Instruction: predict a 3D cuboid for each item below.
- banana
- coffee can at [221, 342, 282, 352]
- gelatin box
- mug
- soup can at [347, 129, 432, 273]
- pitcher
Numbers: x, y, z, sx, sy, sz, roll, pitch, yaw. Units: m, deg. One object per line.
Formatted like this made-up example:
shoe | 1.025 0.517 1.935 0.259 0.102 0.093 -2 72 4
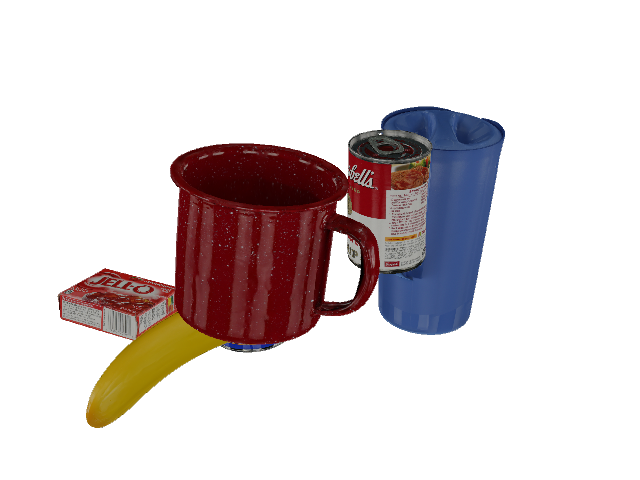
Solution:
banana | -0.098 0.082 0.801 0.198 0.069 0.037 -25 36 2
coffee can | -0.090 0.054 1.334 0.103 0.140 0.103 -2 25 1
gelatin box | -0.189 0.058 1.002 0.089 0.030 0.073 14 23 22
mug | -0.024 0.005 0.563 0.117 0.081 0.093 15 25 17
soup can | 0.056 -0.032 0.879 0.068 0.102 0.068 0 27 0
pitcher | 0.120 -0.016 1.190 0.149 0.243 0.145 -4 27 -14
